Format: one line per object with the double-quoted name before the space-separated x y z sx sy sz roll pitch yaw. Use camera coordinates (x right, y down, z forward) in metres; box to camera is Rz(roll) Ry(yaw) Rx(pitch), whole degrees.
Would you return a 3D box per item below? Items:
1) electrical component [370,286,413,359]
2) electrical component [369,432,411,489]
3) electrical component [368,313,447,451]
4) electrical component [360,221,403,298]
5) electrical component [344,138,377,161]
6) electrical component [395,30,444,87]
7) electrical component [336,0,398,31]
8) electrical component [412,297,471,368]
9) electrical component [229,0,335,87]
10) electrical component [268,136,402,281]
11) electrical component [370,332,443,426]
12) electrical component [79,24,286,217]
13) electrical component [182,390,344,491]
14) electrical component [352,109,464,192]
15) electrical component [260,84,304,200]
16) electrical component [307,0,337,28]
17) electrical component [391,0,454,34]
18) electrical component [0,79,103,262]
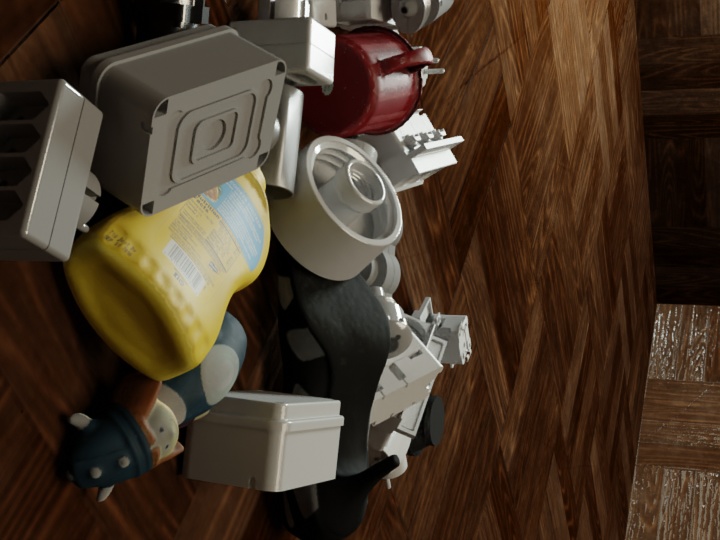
"electrical component" 0.016 0.041 0.903 0.062 0.048 0.048 -102 173 -45
"electrical component" 0.025 0.175 1.042 0.077 0.043 0.079 -57 143 -53
"electrical component" 0.026 0.103 1.003 0.121 0.079 0.063 -65 178 -45
"electrical component" 0.000 0.000 0.954 0.074 0.052 0.138 19 74 -67
"electrical component" -0.013 -0.068 0.929 0.043 0.043 0.081 55 41 -57
"electrical component" 0.041 -0.191 1.016 0.083 0.076 0.047 47 49 -61
"electrical component" -0.002 -0.303 0.920 0.105 0.060 0.186 -18 108 -68
"electrical component" 0.086 0.074 1.165 0.042 0.064 0.081 -59 144 -54
"electrical component" -0.056 -0.176 0.781 0.047 0.066 0.076 11 82 -69
"electrical component" -0.015 -0.053 0.832 0.108 0.060 0.108 30 42 -31
"electrical component" 0.016 0.092 0.926 0.089 0.055 0.050 -23 149 -36
"electrical component" -0.103 -0.089 0.617 0.113 0.057 0.078 -32 146 -47
"electrical component" -0.066 0.117 0.757 0.113 0.078 0.057 14 81 -68
"electrical component" 0.043 -0.114 1.032 0.063 0.079 0.121 60 23 2
"electrical component" -0.073 -0.098 0.771 0.079 0.044 0.077 32 61 -66
"electrical component" -0.028 -0.231 0.836 0.047 0.076 0.083 -25 114 -67
"electrical component" 0.049 -0.227 0.909 0.081 0.043 0.043 -51 137 -58
"electrical component" -0.159 -0.043 0.551 0.076 0.047 0.083 45 50 -62
